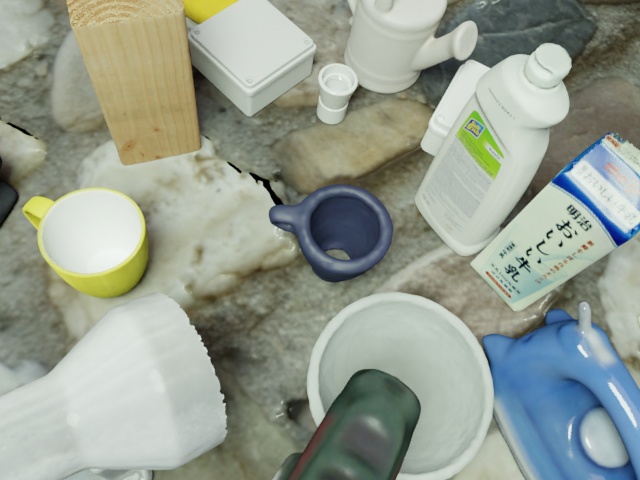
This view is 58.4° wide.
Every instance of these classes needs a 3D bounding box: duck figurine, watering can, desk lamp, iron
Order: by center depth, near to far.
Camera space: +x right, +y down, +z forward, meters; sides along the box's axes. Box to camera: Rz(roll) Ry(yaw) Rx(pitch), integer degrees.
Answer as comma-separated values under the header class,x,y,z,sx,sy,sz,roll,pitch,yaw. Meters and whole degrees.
class,x,y,z,sx,sy,sz,roll,pitch,yaw
desk lamp,-0.172,0.142,0.414,0.203,0.213,0.118,-27,72,-18
iron,0.251,0.178,0.496,0.119,0.141,0.258,-18,70,-15
watering can,0.098,-0.262,0.643,0.173,0.194,0.101,22,65,3
duck figurine,-0.131,-0.315,0.696,0.104,0.086,0.077,20,65,2

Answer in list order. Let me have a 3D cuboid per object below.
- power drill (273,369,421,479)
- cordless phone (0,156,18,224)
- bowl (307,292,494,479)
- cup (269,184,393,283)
class,x,y,z,sx,sy,sz,roll,pitch,yaw
power drill,-0.010,0.208,0.410,0.075,0.208,0.230,30,66,7
cordless phone,-0.356,-0.054,0.493,0.094,0.185,0.147,15,65,0
bowl,0.067,0.137,0.526,0.167,0.075,0.167,3,66,-6
cup,0.005,0.002,0.567,0.118,0.095,0.092,12,65,-2
